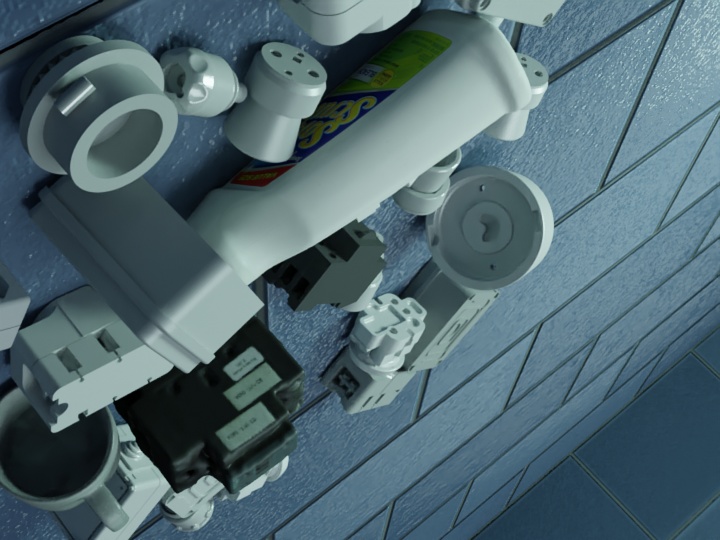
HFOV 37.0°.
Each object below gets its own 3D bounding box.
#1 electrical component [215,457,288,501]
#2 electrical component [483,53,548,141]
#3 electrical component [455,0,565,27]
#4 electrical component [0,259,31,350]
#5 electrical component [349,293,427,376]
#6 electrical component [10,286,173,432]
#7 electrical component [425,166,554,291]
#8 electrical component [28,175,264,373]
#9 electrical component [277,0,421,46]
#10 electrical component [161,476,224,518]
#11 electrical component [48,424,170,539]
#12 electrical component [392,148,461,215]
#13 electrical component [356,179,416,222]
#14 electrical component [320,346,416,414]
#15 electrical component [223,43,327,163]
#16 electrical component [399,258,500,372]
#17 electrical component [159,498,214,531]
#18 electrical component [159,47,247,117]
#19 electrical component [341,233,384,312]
[{"bbox_3d":[-0.106,0.180,1.025,0.057,0.058,0.078,-17,147,-44],"label":"electrical component"},{"bbox_3d":[0.119,-0.136,0.847,0.045,0.045,0.055,-27,153,-37],"label":"electrical component"},{"bbox_3d":[0.104,-0.212,0.661,0.109,0.056,0.108,-9,140,-56],"label":"electrical component"},{"bbox_3d":[-0.220,0.032,0.554,0.066,0.047,0.076,-17,147,-50],"label":"electrical component"},{"bbox_3d":[0.023,0.064,1.037,0.078,0.058,0.057,-21,147,-44],"label":"electrical component"},{"bbox_3d":[-0.167,0.048,0.668,0.089,0.055,0.050,-28,154,-34],"label":"electrical component"},{"bbox_3d":[0.119,-0.039,0.953,0.108,0.108,0.060,-52,164,21],"label":"electrical component"},{"bbox_3d":[-0.115,-0.006,0.580,0.057,0.113,0.078,-44,159,-6],"label":"electrical component"},{"bbox_3d":[0.002,-0.166,0.568,0.095,0.053,0.059,-37,158,-16],"label":"electrical component"},{"bbox_3d":[-0.132,0.148,0.918,0.113,0.057,0.078,-39,159,-11],"label":"electrical component"},{"bbox_3d":[-0.190,0.165,0.837,0.096,0.061,0.061,-51,158,19],"label":"electrical component"},{"bbox_3d":[0.050,-0.076,0.839,0.045,0.045,0.055,-30,156,-32],"label":"electrical component"},{"bbox_3d":[0.009,-0.071,0.773,0.055,0.048,0.066,-34,158,-5],"label":"electrical component"},{"bbox_3d":[0.012,0.106,1.104,0.055,0.050,0.089,-51,158,21],"label":"electrical component"},{"bbox_3d":[-0.049,-0.097,0.621,0.045,0.045,0.055,-18,147,-49],"label":"electrical component"},{"bbox_3d":[0.077,0.043,1.093,0.113,0.057,0.078,-52,157,20],"label":"electrical component"},{"bbox_3d":[-0.167,0.215,1.000,0.048,0.048,0.062,-41,152,-5],"label":"electrical component"},{"bbox_3d":[-0.081,-0.098,0.575,0.035,0.035,0.061,-51,161,19],"label":"electrical component"},{"bbox_3d":[0.000,0.000,0.897,0.040,0.040,0.078,-23,151,-42],"label":"electrical component"}]
